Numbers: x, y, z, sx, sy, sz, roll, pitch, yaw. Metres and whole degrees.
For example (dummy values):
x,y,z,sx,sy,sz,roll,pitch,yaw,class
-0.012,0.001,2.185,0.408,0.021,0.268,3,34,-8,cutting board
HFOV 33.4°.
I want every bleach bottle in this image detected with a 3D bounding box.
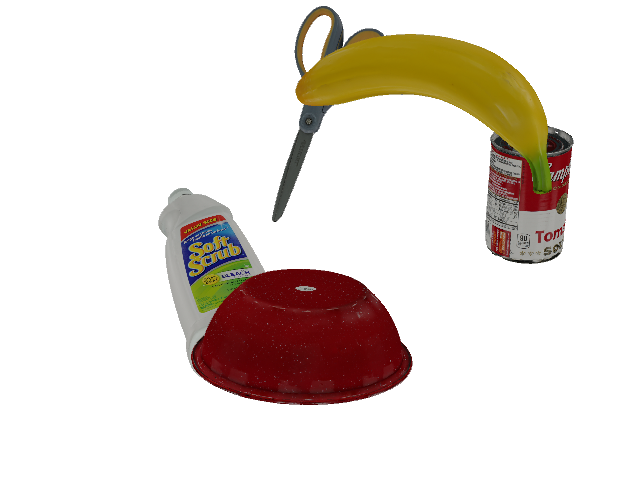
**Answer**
x,y,z,sx,sy,sz,roll,pitch,yaw,class
-0.116,0.026,1.078,0.102,0.068,0.251,-14,39,-16,bleach bottle

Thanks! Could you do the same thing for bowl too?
x,y,z,sx,sy,sz,roll,pitch,yaw,class
-0.012,0.060,0.769,0.162,0.055,0.162,2,16,-1,bowl

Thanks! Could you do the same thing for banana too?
x,y,z,sx,sy,sz,roll,pitch,yaw,class
0.063,-0.092,0.652,0.198,0.069,0.037,26,7,37,banana

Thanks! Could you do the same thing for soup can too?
x,y,z,sx,sy,sz,roll,pitch,yaw,class
0.176,-0.040,0.910,0.068,0.102,0.068,-1,27,0,soup can

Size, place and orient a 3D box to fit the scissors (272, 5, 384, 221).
x,y,z,sx,sy,sz,roll,pitch,yaw,class
0.010,-0.114,0.976,0.096,0.202,0.016,4,-4,13,scissors
